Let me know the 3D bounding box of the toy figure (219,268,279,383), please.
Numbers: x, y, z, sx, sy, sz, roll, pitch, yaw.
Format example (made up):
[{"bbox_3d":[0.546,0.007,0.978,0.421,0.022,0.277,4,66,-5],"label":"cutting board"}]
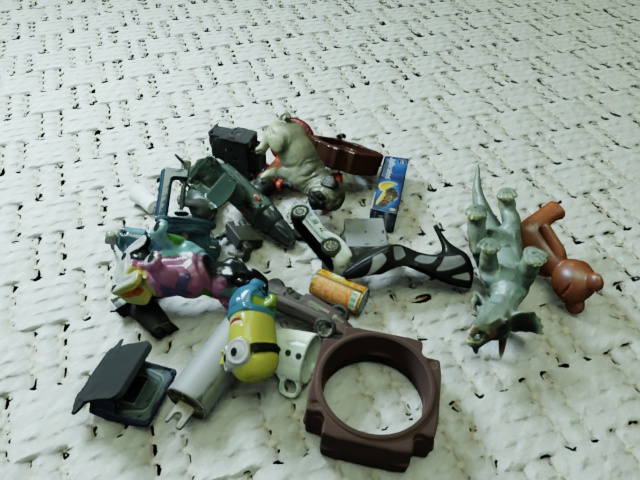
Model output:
[{"bbox_3d":[-0.106,0.137,0.860,0.089,0.082,0.180,10,50,-11],"label":"toy figure"}]

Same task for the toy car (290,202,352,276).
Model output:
[{"bbox_3d":[-0.002,-0.003,1.099,0.056,0.073,0.202,-26,51,-20],"label":"toy car"}]

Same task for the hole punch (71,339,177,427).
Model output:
[{"bbox_3d":[-0.308,0.232,0.863,0.116,0.092,0.142,-11,40,31],"label":"hole punch"}]

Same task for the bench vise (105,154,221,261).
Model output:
[{"bbox_3d":[-0.304,-0.045,1.068,0.224,0.129,0.240,6,81,-5],"label":"bench vise"}]

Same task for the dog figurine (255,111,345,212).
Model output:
[{"bbox_3d":[-0.023,-0.160,1.102,0.191,0.172,0.121,25,49,33],"label":"dog figurine"}]

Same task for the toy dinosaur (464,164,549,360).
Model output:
[{"bbox_3d":[0.333,0.036,1.002,0.131,0.191,0.405,1,39,11],"label":"toy dinosaur"}]

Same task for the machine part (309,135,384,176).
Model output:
[{"bbox_3d":[0.057,-0.196,1.257,0.179,0.056,0.179,13,18,-4],"label":"machine part"}]

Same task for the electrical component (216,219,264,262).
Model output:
[{"bbox_3d":[-0.166,-0.001,1.117,0.078,0.045,0.102,-5,40,-48],"label":"electrical component"}]

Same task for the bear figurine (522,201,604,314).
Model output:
[{"bbox_3d":[0.470,0.035,1.044,0.132,0.120,0.196,-25,53,-29],"label":"bear figurine"}]

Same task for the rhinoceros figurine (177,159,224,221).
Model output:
[{"bbox_3d":[-0.258,-0.115,1.203,0.112,0.073,0.190,0,46,1],"label":"rhinoceros figurine"}]

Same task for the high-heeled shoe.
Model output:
[{"bbox_3d":[0.175,0.068,1.033,0.249,0.086,0.145,-24,89,-12],"label":"high-heeled shoe"}]

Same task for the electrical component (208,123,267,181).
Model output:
[{"bbox_3d":[-0.191,-0.206,1.266,0.134,0.114,0.058,15,49,16],"label":"electrical component"}]

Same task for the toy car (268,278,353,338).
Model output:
[{"bbox_3d":[-0.035,0.117,0.973,0.202,0.053,0.089,20,15,19],"label":"toy car"}]

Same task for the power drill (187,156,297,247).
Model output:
[{"bbox_3d":[-0.155,-0.082,1.073,0.232,0.207,0.086,45,102,21],"label":"power drill"}]

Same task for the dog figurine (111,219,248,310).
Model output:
[{"bbox_3d":[-0.237,0.075,0.975,0.191,0.219,0.108,-36,38,27],"label":"dog figurine"}]

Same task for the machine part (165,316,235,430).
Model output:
[{"bbox_3d":[-0.170,0.203,0.888,0.079,0.079,0.243,21,49,18],"label":"machine part"}]

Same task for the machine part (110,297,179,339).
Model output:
[{"bbox_3d":[-0.319,0.131,0.985,0.139,0.039,0.084,32,45,29],"label":"machine part"}]

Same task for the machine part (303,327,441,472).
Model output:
[{"bbox_3d":[0.085,0.244,0.849,0.201,0.087,0.201,10,47,8],"label":"machine part"}]

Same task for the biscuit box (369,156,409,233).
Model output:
[{"bbox_3d":[0.156,-0.109,1.215,0.059,0.062,0.203,11,47,8],"label":"biscuit box"}]
